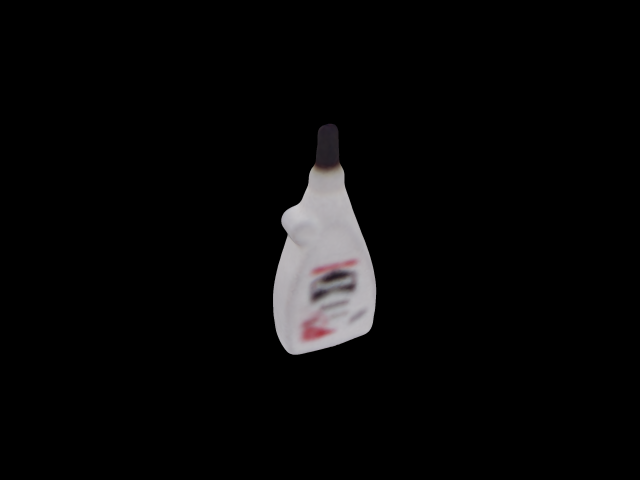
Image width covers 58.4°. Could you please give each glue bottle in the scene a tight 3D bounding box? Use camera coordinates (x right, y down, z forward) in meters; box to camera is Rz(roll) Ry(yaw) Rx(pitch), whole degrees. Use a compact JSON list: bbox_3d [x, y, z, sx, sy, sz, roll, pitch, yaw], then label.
[{"bbox_3d":[0.004,0.001,0.400,0.078,0.173,0.037,-16,37,-22],"label":"glue bottle"}]
